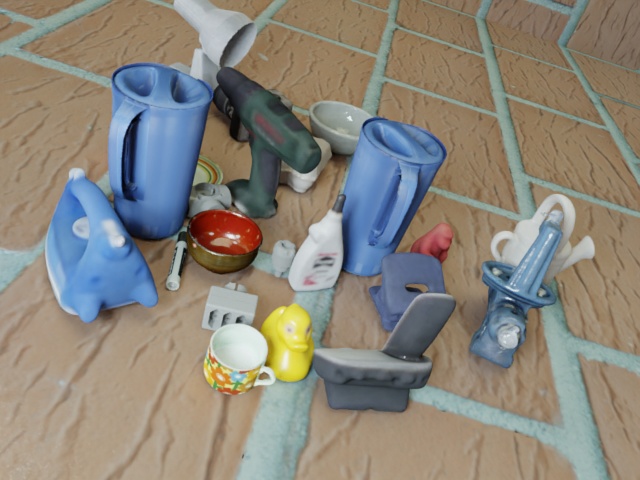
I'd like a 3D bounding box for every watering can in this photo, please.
[{"bbox_3d":[0.386,0.008,0.992,0.173,0.194,0.100,-4,42,-28],"label":"watering can"}]

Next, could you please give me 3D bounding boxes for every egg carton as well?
[{"bbox_3d":[-0.041,-0.158,1.122,0.107,0.069,0.150,22,36,4],"label":"egg carton"}]

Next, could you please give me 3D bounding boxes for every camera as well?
[{"bbox_3d":[-0.150,-0.292,1.219,0.136,0.101,0.143,39,41,26],"label":"camera"}]

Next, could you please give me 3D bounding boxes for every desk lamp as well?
[{"bbox_3d":[-0.251,-0.416,1.239,0.203,0.213,0.118,29,37,13],"label":"desk lamp"}]

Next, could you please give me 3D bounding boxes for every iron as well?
[{"bbox_3d":[-0.305,-0.018,0.762,0.119,0.141,0.257,-13,47,-35],"label":"iron"}]

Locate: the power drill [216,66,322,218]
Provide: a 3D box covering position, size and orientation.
[{"bbox_3d":[-0.106,-0.152,0.967,0.229,0.208,0.076,35,39,21],"label":"power drill"}]

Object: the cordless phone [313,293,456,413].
[{"bbox_3d":[0.079,0.125,0.712,0.148,0.185,0.094,4,39,-19],"label":"cordless phone"}]

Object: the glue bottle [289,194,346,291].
[{"bbox_3d":[0.008,0.003,0.847,0.078,0.173,0.037,-6,43,-30],"label":"glue bottle"}]

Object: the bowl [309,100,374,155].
[{"bbox_3d":[0.048,-0.235,1.255,0.167,0.075,0.167,12,37,-9],"label":"bowl"}]

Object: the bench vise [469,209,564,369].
[{"bbox_3d":[0.310,0.074,0.850,0.121,0.220,0.207,14,36,-6],"label":"bench vise"}]

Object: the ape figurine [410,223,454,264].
[{"bbox_3d":[0.200,0.011,0.991,0.078,0.092,0.076,-14,48,-37],"label":"ape figurine"}]

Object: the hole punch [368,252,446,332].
[{"bbox_3d":[0.143,0.081,0.876,0.109,0.091,0.101,3,39,-20],"label":"hole punch"}]

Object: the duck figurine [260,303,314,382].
[{"bbox_3d":[-0.038,0.120,0.750,0.078,0.086,0.104,3,39,-20],"label":"duck figurine"}]
